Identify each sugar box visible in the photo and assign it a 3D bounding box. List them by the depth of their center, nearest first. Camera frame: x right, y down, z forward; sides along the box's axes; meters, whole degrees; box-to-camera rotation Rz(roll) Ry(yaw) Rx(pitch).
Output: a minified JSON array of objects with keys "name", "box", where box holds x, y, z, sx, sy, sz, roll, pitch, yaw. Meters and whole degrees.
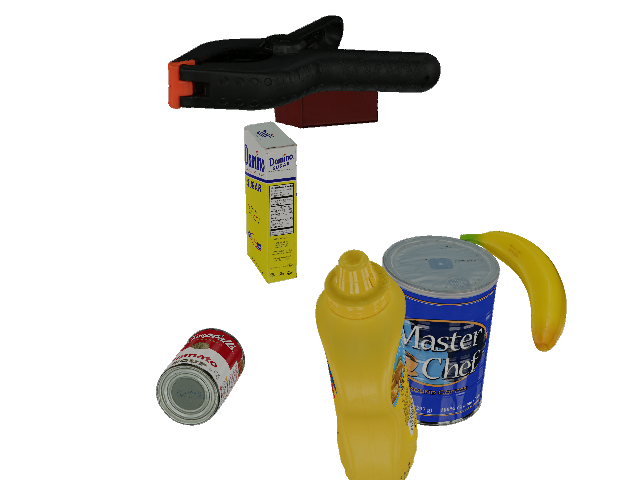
[{"name":"sugar box","box":[-0.062,-0.047,1.301,0.048,0.176,0.093,-11,26,-18]}]

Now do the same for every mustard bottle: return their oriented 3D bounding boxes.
[{"name":"mustard bottle","box":[0.031,0.078,0.711,0.058,0.096,0.191,-1,-45,9]}]

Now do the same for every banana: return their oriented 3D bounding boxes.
[{"name":"banana","box":[0.218,0.043,1.128,0.069,0.037,0.198,-29,38,0]}]

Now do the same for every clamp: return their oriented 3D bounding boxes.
[{"name":"clamp","box":[-0.023,-0.115,0.684,0.171,0.039,0.120,-8,23,-25]}]

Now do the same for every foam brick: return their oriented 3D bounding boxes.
[{"name":"foam brick","box":[0.004,-0.127,0.917,0.078,0.051,0.053,-8,17,-28]}]

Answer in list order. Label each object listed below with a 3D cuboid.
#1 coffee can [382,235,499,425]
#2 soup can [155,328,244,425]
[{"name":"coffee can","box":[0.103,0.080,0.965,0.103,0.140,0.103,2,28,-1]},{"name":"soup can","box":[-0.123,0.140,1.102,0.068,0.068,0.102,0,16,11]}]
